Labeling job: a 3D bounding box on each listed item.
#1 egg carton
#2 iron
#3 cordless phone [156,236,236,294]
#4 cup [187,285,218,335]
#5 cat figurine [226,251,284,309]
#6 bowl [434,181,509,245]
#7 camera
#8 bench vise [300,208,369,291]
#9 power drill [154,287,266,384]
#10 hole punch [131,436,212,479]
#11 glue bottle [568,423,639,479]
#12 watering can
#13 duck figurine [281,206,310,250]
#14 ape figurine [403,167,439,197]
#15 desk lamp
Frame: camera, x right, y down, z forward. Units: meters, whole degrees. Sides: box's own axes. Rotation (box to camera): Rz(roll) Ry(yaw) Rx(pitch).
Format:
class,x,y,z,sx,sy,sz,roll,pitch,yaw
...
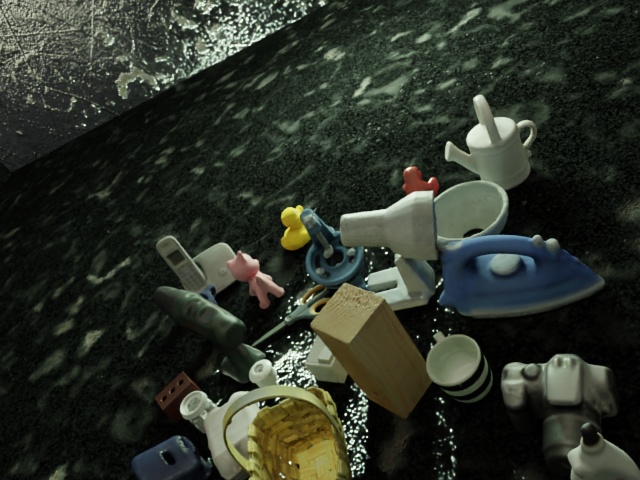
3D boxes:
class,x,y,z,sx,sy,sz,roll,pitch,yaw
egg carton,-0.141,0.338,0.996,0.107,0.070,0.150,-36,35,-3
iron,0.309,0.039,0.928,0.257,0.142,0.119,-9,42,31
cordless phone,-0.286,0.046,1.363,0.147,0.185,0.094,-35,35,-2
cup,-0.245,0.167,1.264,0.091,0.095,0.118,-7,43,33
cat figurine,-0.153,0.078,1.277,0.067,0.118,0.127,-42,35,-11
bowl,0.284,-0.032,1.093,0.167,0.075,0.167,-22,36,17
camera,0.306,0.226,0.742,0.142,0.101,0.137,-9,42,31
bench vise,0.002,0.012,1.140,0.121,0.220,0.206,-42,35,-12
power drill,-0.206,0.183,1.113,0.228,0.209,0.076,10,54,45
hole punch,-0.261,0.397,1.003,0.101,0.091,0.108,-46,37,-17
glue bottle,0.313,0.252,0.641,0.078,0.174,0.037,-26,36,12
watering can,0.338,-0.196,1.142,0.173,0.195,0.100,-35,35,-1
duck figurine,-0.064,-0.035,1.368,0.077,0.086,0.105,10,54,45
ape figurine,0.211,-0.121,1.244,0.077,0.092,0.076,6,51,43
desk lamp,0.138,0.021,1.024,0.202,0.214,0.118,-16,38,24
